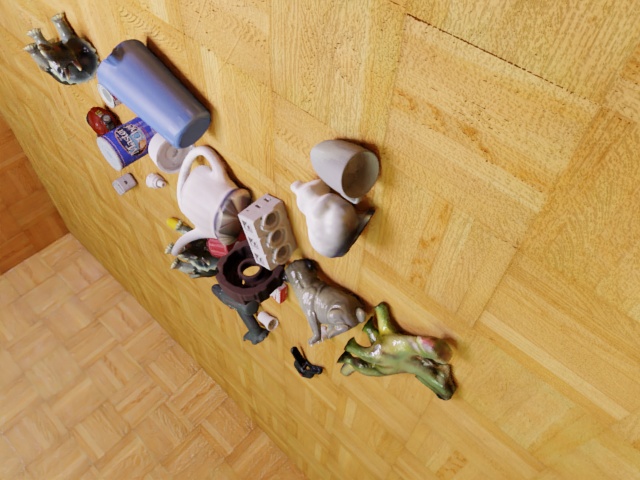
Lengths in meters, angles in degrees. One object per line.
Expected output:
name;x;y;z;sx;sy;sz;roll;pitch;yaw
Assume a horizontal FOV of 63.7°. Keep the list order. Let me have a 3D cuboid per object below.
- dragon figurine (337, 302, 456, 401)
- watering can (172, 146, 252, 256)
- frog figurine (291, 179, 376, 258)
dragon figurine;0.171;0.277;1.111;0.244;0.124;0.401;33;150;14
watering can;-0.285;-0.062;1.297;0.226;0.105;0.341;33;122;27
frog figurine;0.003;-0.047;0.939;0.160;0.124;0.136;34;169;6
